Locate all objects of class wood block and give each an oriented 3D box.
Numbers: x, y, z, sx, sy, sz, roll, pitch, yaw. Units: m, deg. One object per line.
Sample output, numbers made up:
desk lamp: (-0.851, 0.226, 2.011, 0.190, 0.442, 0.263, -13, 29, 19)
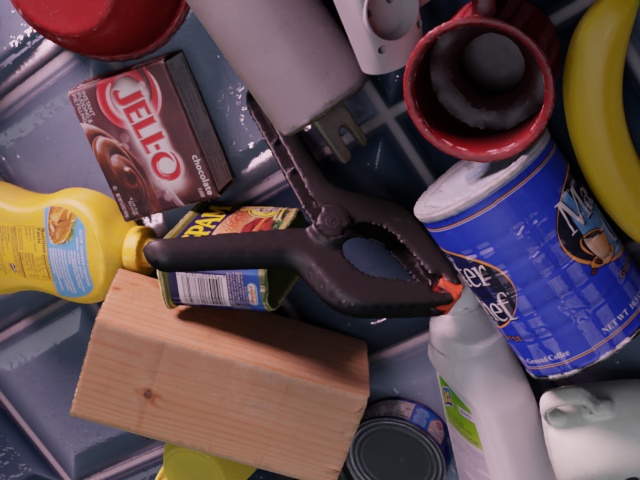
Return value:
wood block: (-0.073, 0.105, 0.820, 0.206, 0.090, 0.091, 17, 112, -6)

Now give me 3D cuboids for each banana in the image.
banana: (0.194, -0.075, 0.689, 0.070, 0.037, 0.198, -2, 115, 22)

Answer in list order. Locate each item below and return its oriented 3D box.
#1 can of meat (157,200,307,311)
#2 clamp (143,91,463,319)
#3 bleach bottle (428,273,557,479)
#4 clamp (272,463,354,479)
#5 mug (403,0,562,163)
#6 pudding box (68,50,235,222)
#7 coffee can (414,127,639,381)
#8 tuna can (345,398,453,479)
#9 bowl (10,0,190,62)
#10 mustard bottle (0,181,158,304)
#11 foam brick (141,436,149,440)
can of meat: (-0.062, 0.012, 0.798, 0.084, 0.102, 0.057, 3, 117, 18)
clamp: (-0.005, 0.001, 0.733, 0.210, 0.164, 0.036, 34, 151, 6)
bleach bottle: (0.134, 0.144, 0.795, 0.103, 0.068, 0.251, 28, 139, 62)
clamp: (0.010, 0.226, 0.919, 0.120, 0.039, 0.171, 5, 118, 18)
mug: (0.107, -0.118, 0.674, 0.093, 0.081, 0.117, 4, 118, 19)
pudding box: (-0.127, -0.078, 0.812, 0.090, 0.039, 0.113, -13, 110, 27)
coffee can: (0.144, 0.008, 0.713, 0.103, 0.102, 0.140, -29, 103, 31)
tuna can: (0.065, 0.172, 0.872, 0.086, 0.033, 0.086, 9, 119, 17)
bowl: (-0.172, -0.197, 0.758, 0.162, 0.055, 0.162, 10, 120, 17)
mustard bottle: (-0.208, 0.004, 0.876, 0.192, 0.058, 0.096, 5, 112, 19)
foam brick: (-0.142, 0.122, 0.916, 0.053, 0.051, 0.078, 37, 123, 0)
